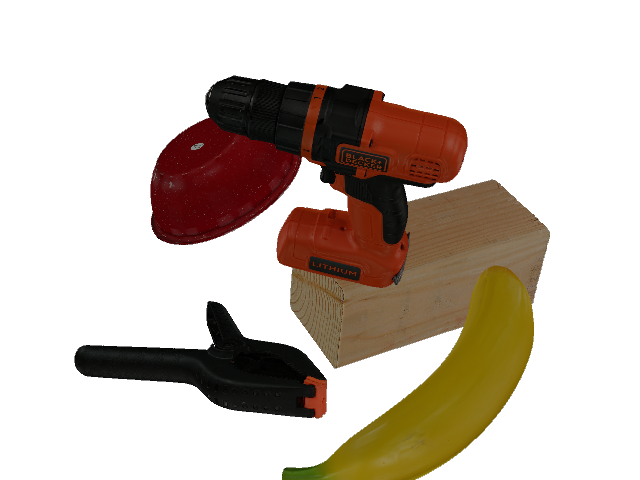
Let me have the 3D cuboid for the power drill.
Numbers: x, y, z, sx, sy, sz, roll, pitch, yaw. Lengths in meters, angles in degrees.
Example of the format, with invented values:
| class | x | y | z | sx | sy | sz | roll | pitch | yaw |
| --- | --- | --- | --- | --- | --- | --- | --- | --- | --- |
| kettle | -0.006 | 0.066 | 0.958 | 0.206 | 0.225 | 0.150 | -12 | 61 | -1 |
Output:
| class | x | y | z | sx | sy | sz | roll | pitch | yaw |
| --- | --- | --- | --- | --- | --- | --- | --- | --- | --- |
| power drill | 0.006 | -0.042 | 0.796 | 0.184 | 0.057 | 0.188 | 14 | -31 | 6 |

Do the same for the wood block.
| class | x | y | z | sx | sy | sz | roll | pitch | yaw |
| --- | --- | --- | --- | --- | --- | --- | --- | --- | --- |
| wood block | 0.086 | 0.025 | 0.940 | 0.205 | 0.090 | 0.091 | -15 | 42 | -23 |

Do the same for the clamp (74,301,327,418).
| class | x | y | z | sx | sy | sz | roll | pitch | yaw |
| --- | --- | --- | --- | --- | --- | --- | --- | --- | --- |
| clamp | -0.074 | 0.098 | 0.883 | 0.210 | 0.036 | 0.164 | 12 | 21 | 31 |

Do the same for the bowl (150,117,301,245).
| class | x | y | z | sx | sy | sz | roll | pitch | yaw |
| --- | --- | --- | --- | --- | --- | --- | --- | --- | --- |
| bowl | -0.101 | -0.069 | 1.000 | 0.162 | 0.055 | 0.162 | -21 | 33 | 15 |

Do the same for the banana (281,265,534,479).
| class | x | y | z | sx | sy | sz | roll | pitch | yaw |
| --- | --- | --- | --- | --- | --- | --- | --- | --- | --- |
| banana | 0.065 | 0.068 | 0.540 | 0.070 | 0.037 | 0.197 | 19 | 40 | 35 |
